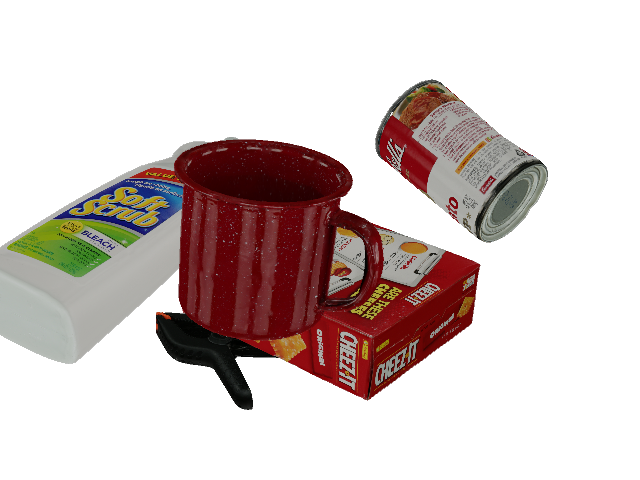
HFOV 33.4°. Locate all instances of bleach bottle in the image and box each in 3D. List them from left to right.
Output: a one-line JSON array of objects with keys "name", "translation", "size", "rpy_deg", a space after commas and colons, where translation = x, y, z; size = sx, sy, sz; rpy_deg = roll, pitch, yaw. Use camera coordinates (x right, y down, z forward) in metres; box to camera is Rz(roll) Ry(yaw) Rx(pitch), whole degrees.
[{"name": "bleach bottle", "translation": [-0.141, -0.013, 0.810], "size": [0.103, 0.068, 0.250], "rpy_deg": [22, 42, 22]}]

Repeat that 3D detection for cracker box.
[{"name": "cracker box", "translation": [0.007, 0.044, 0.949], "size": [0.214, 0.072, 0.163], "rpy_deg": [22, 34, 33]}]

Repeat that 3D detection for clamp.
[{"name": "clamp", "translation": [-0.115, 0.129, 1.238], "size": [0.210, 0.036, 0.164], "rpy_deg": [14, 24, 24]}]

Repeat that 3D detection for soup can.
[{"name": "soup can", "translation": [0.096, -0.055, 0.732], "size": [0.102, 0.069, 0.068], "rpy_deg": [43, 24, 28]}]

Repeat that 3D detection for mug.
[{"name": "mug", "translation": [-0.022, 0.003, 0.564], "size": [0.117, 0.081, 0.093], "rpy_deg": [15, 26, 17]}]
